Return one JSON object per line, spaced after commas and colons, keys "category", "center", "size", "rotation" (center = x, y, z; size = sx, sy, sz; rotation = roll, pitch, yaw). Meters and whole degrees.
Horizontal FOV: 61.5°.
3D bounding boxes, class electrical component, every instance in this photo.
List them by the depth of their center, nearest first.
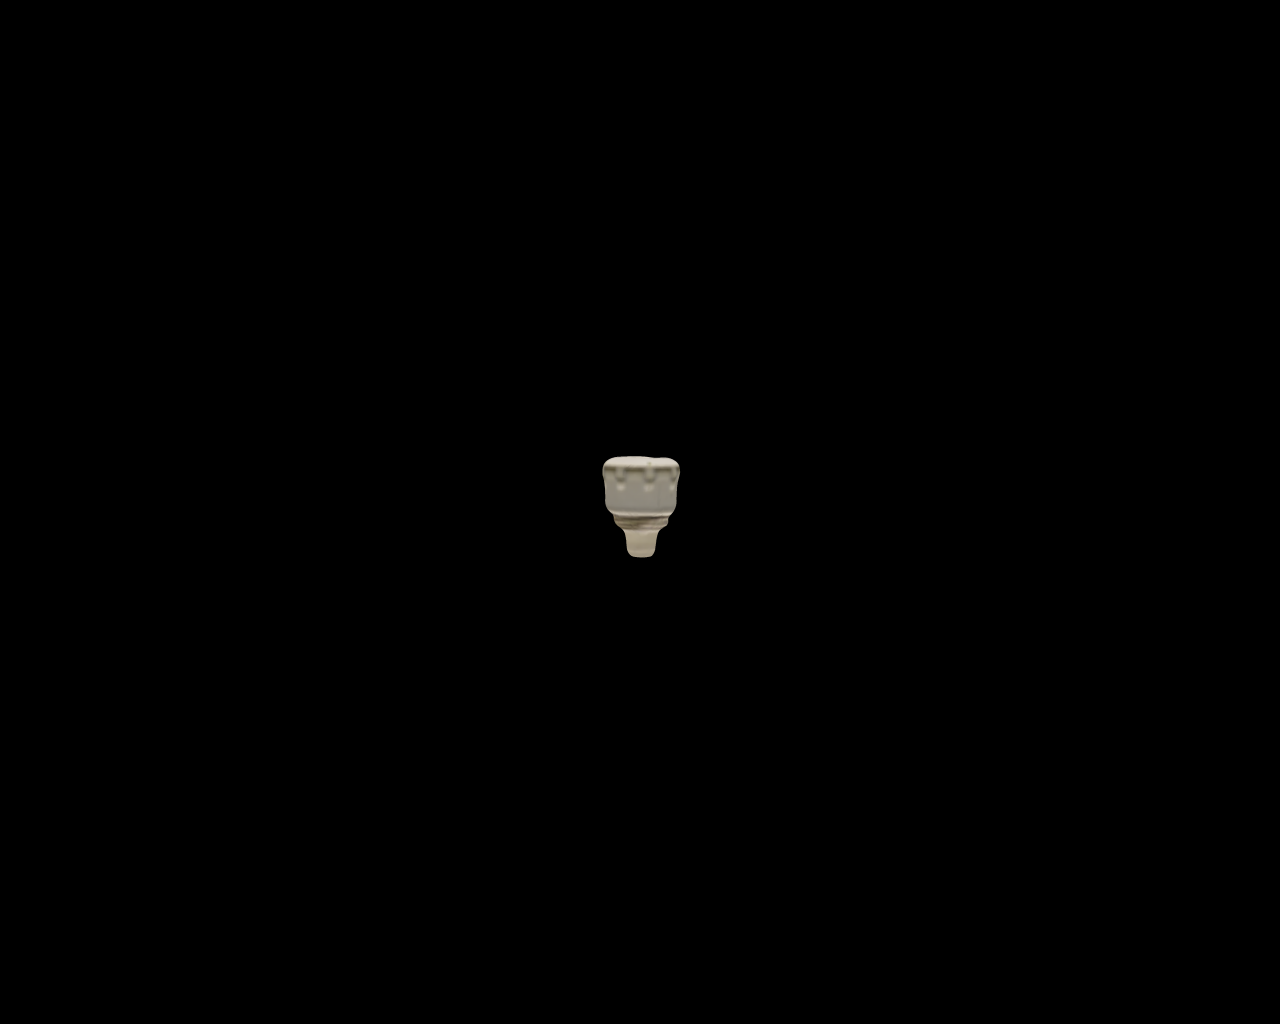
{"category": "electrical component", "center": [0.001, -0.003, 0.650], "size": [0.048, 0.062, 0.048], "rotation": [0, 5, 0]}
